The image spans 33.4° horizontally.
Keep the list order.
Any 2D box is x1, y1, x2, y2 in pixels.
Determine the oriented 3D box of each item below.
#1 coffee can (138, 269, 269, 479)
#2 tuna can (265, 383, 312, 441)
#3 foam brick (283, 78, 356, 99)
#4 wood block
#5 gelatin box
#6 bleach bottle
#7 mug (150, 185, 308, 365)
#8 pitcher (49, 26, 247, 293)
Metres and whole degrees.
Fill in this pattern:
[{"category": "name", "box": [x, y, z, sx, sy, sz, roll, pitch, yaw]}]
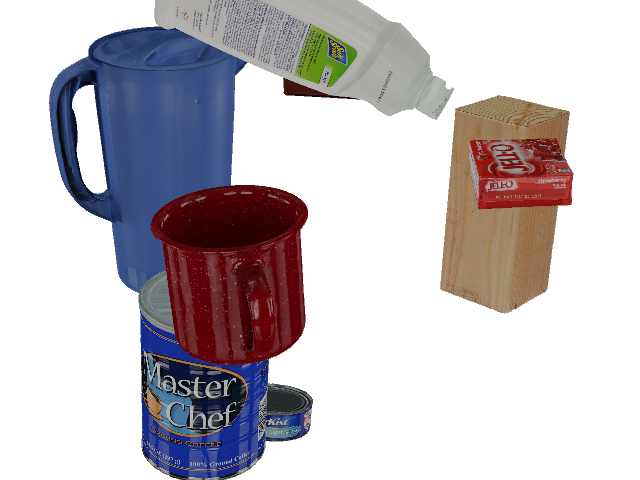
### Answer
[{"category": "coffee can", "box": [-0.091, 0.103, 0.844, 0.103, 0.140, 0.103, 3, 27, -2]}, {"category": "tuna can", "box": [-0.052, 0.182, 1.135, 0.086, 0.034, 0.086, 5, 12, -1]}, {"category": "foam brick", "box": [0.001, -0.174, 1.101, 0.078, 0.051, 0.053, 2, 11, -6]}, {"category": "wood block", "box": [0.196, -0.040, 1.145, 0.090, 0.206, 0.090, 21, 28, 37]}, {"category": "gelatin box", "box": [0.160, -0.056, 0.860, 0.073, 0.030, 0.089, -1, 24, 4]}, {"category": "bleach bottle", "box": [-0.011, -0.165, 0.868, 0.251, 0.068, 0.103, 29, -35, 6]}, {"category": "mug", "box": [-0.047, 0.026, 0.635, 0.093, 0.081, 0.117, -12, 27, -17]}, {"category": "pitcher", "box": [-0.153, -0.070, 1.002, 0.149, 0.243, 0.144, 9, 28, 13]}]
